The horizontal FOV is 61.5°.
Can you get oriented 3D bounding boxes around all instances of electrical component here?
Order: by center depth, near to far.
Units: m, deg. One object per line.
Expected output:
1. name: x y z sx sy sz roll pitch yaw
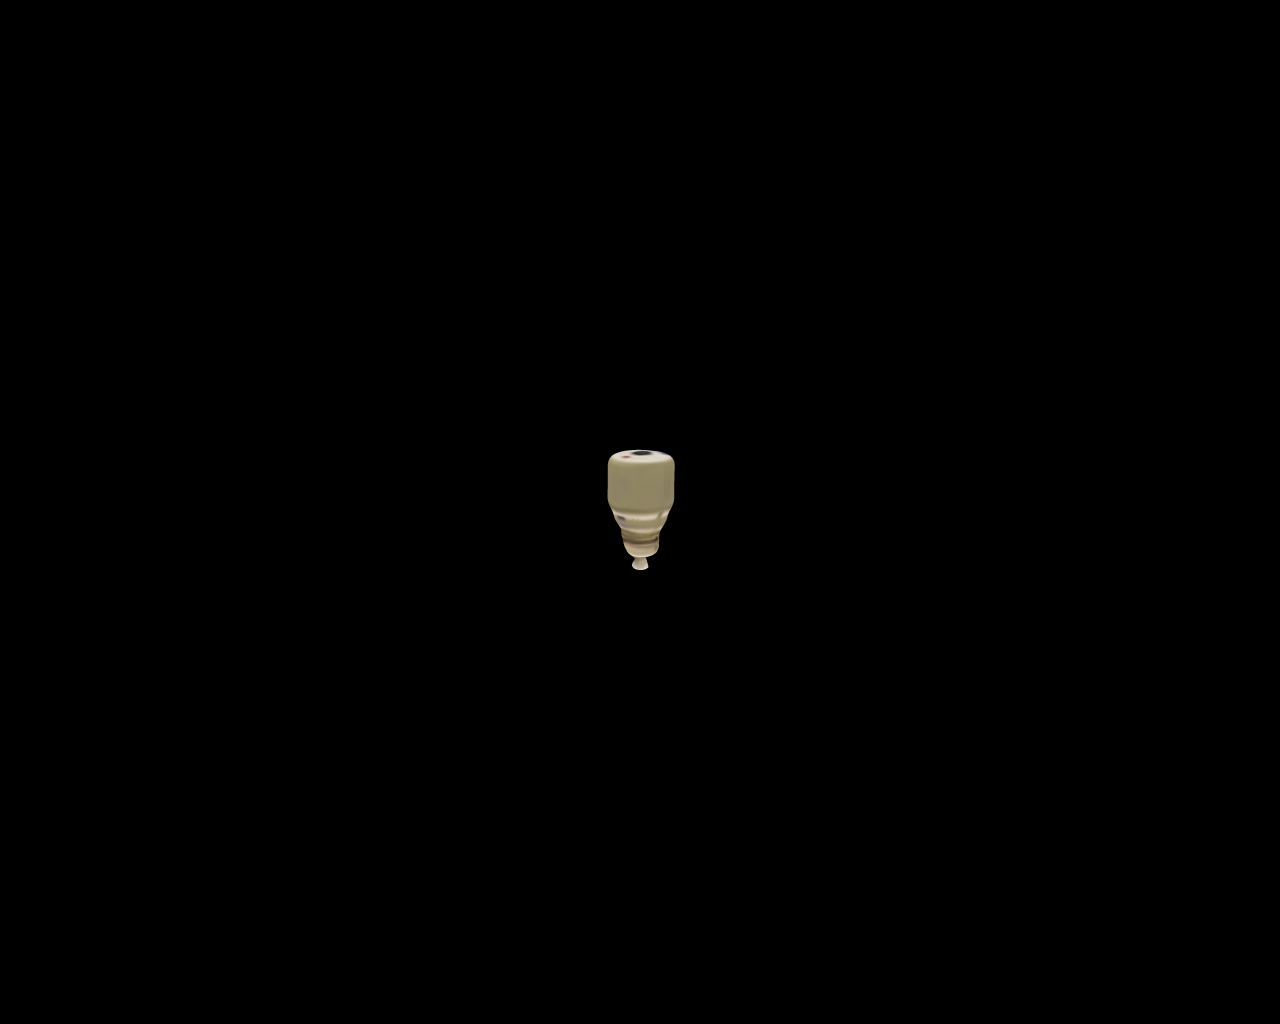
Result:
1. electrical component: 0.001 -0.003 0.650 0.040 0.078 0.040 0 15 0
